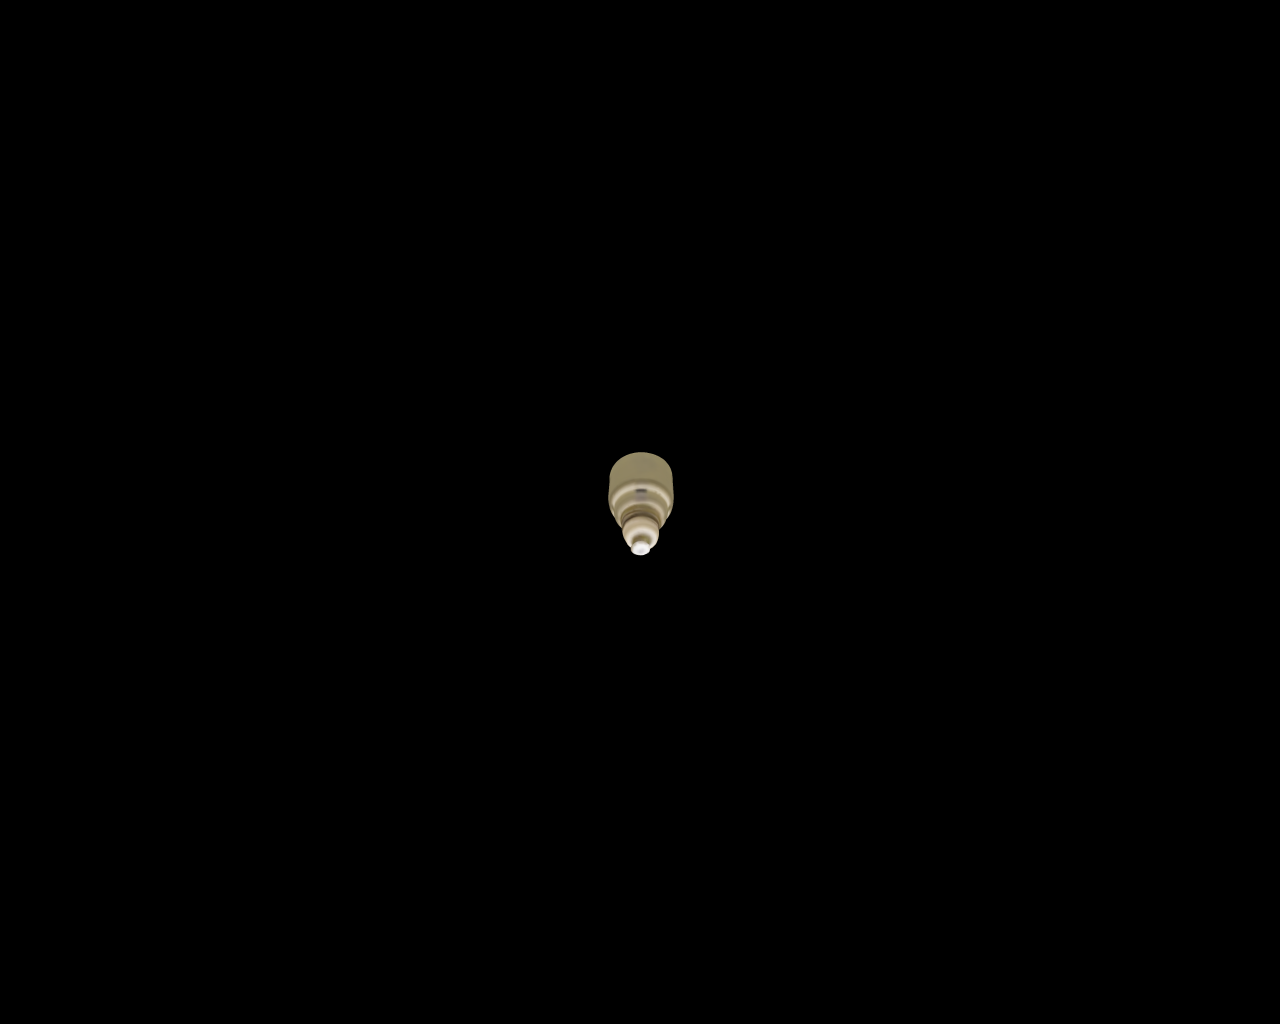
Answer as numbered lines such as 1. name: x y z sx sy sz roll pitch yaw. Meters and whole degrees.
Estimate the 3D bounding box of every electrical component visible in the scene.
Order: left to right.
1. electrical component: 0.001 -0.003 0.650 0.040 0.040 0.078 0 41 0
